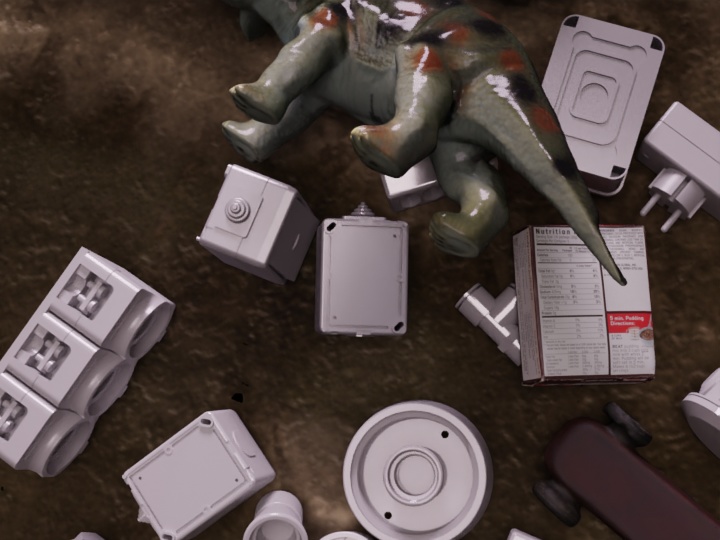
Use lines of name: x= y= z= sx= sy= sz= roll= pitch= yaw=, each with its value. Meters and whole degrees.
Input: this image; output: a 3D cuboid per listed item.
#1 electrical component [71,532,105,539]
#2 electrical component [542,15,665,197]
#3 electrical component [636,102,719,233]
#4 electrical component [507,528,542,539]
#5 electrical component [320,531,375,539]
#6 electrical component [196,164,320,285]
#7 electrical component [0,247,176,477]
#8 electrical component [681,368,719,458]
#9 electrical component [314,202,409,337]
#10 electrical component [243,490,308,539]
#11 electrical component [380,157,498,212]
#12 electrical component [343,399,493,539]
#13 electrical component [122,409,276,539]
electrical component: x=-0.187 y=0.226 z=0.754 sx=0.080 sy=0.080 sz=0.051 roll=44 pitch=82 yaw=12
electrical component: x=0.168 y=-0.117 z=0.783 sx=0.078 sy=0.057 sz=0.113 roll=18 pitch=83 yaw=9
electrical component: x=0.233 y=-0.062 z=0.771 sx=0.083 sy=0.047 sz=0.075 roll=40 pitch=87 yaw=11
electrical component: x=0.125 y=0.210 z=0.721 sx=0.066 sy=0.076 sz=0.047 roll=22 pitch=83 yaw=10
electrical component: x=-0.008 y=0.209 z=0.751 sx=0.055 sy=0.047 sz=0.055 roll=-1 pitch=80 yaw=7
electrical component: x=-0.071 y=-0.031 z=0.776 sx=0.061 sy=0.096 sz=0.061 roll=22 pitch=83 yaw=10
electrical component: x=-0.205 y=0.069 z=0.777 sx=0.062 sy=0.089 sz=0.150 roll=34 pitch=85 yaw=11
electrical component: x=0.261 y=0.102 z=0.723 sx=0.051 sy=0.080 sz=0.080 roll=-44 pitch=78 yaw=-8
electrical component: x=0.000 y=0.000 z=0.778 sx=0.062 sy=0.061 sz=0.096 roll=2 pitch=86 yaw=-7
electrical component: x=-0.058 y=0.180 z=0.753 sx=0.044 sy=0.065 sz=0.044 roll=0 pitch=97 yaw=-2
electrical component: x=0.052 y=-0.094 z=0.798 sx=0.083 sy=0.047 sz=0.075 roll=-17 pitch=78 yaw=3
electrical component: x=0.039 y=0.143 z=0.751 sx=0.108 sy=0.060 sz=0.108 roll=-1 pitch=80 yaw=7
electrical component: x=-0.118 y=0.151 z=0.771 sx=0.096 sy=0.061 sz=0.061 roll=-37 pitch=78 yaw=8
